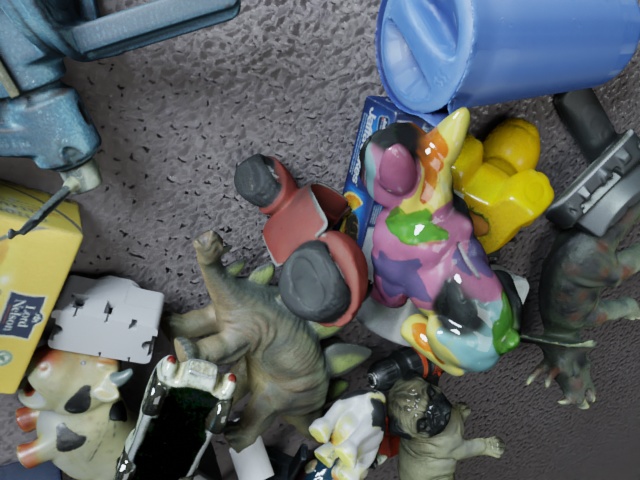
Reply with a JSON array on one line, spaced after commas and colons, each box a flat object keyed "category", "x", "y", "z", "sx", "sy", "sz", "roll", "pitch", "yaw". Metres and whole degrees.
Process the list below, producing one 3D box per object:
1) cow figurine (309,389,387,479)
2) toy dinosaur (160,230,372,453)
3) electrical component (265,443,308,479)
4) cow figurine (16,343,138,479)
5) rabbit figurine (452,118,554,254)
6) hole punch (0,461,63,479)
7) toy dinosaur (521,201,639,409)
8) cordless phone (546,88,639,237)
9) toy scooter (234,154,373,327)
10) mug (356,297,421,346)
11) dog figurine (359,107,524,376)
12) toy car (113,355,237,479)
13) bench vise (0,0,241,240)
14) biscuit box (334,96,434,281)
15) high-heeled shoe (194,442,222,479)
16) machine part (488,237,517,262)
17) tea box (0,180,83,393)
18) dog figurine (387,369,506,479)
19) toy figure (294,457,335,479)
[{"category": "cow figurine", "x": 0.046, "y": 0.250, "z": 0.672, "sx": 0.098, "sy": 0.068, "sz": 0.167, "roll": -42, "pitch": 147, "yaw": -27}, {"category": "toy dinosaur", "x": -0.039, "y": 0.150, "z": 0.626, "sx": 0.198, "sy": 0.105, "sz": 0.470, "roll": -29, "pitch": 135, "yaw": -14}, {"category": "electrical component", "x": -0.062, "y": 0.325, "z": 0.735, "sx": 0.048, "sy": 0.075, "sz": 0.119, "roll": 24, "pitch": 113, "yaw": -7}, {"category": "cow figurine", "x": -0.233, "y": 0.175, "z": 0.544, "sx": 0.127, "sy": 0.086, "sz": 0.194, "roll": -27, "pitch": 133, "yaw": -14}, {"category": "rabbit figurine", "x": 0.201, "y": -0.061, "z": 0.606, "sx": 0.173, "sy": 0.122, "sz": 0.162, "roll": -54, "pitch": 155, "yaw": -32}, {"category": "hole punch", "x": -0.322, "y": 0.298, "z": 0.561, "sx": 0.142, "sy": 0.116, "sz": 0.092, "roll": -6, "pitch": 114, "yaw": -26}, {"category": "toy dinosaur", "x": 0.391, "y": 0.055, "z": 0.798, "sx": 0.192, "sy": 0.131, "sz": 0.404, "roll": -12, "pitch": 119, "yaw": -22}, {"category": "cordless phone", "x": 0.334, "y": -0.106, "z": 0.694, "sx": 0.146, "sy": 0.089, "sz": 0.184, "roll": -46, "pitch": 119, "yaw": 5}, {"category": "toy scooter", "x": -0.001, "y": -0.002, "z": 0.521, "sx": 0.075, "sy": 0.184, "sz": 0.135, "roll": -38, "pitch": 159, "yaw": 23}, {"category": "mug", "x": 0.107, "y": 0.069, "z": 0.655, "sx": 0.081, "sy": 0.110, "sz": 0.107, "roll": 19, "pitch": 96, "yaw": -31}, {"category": "dog figurine", "x": 0.106, "y": -0.003, "z": 0.477, "sx": 0.108, "sy": 0.192, "sz": 0.219, "roll": -29, "pitch": 141, "yaw": -16}, {"category": "toy car", "x": -0.138, "y": 0.180, "z": 0.500, "sx": 0.073, "sy": 0.056, "sz": 0.201, "roll": 20, "pitch": 120, "yaw": -13}, {"category": "bench vise", "x": -0.151, "y": -0.141, "z": 0.348, "sx": 0.241, "sy": 0.129, "sz": 0.223, "roll": -16, "pitch": 109, "yaw": 3}, {"category": "biscuit box", "x": 0.064, "y": -0.048, "z": 0.577, "sx": 0.059, "sy": 0.063, "sz": 0.202, "roll": -1, "pitch": 120, "yaw": -28}, {"category": "high-heeled shoe", "x": -0.180, "y": 0.315, "z": 0.662, "sx": 0.145, "sy": 0.086, "sz": 0.248, "roll": -37, "pitch": 136, "yaw": -5}, {"category": "machine part", "x": 0.235, "y": -0.033, "z": 0.700, "sx": 0.084, "sy": 0.039, "sz": 0.138, "roll": 10, "pitch": 116, "yaw": -28}, {"category": "tea box", "x": -0.275, "y": 0.039, "z": 0.443, "sx": 0.098, "sy": 0.068, "sz": 0.169, "roll": 17, "pitch": 110, "yaw": -35}, {"category": "dog figurine", "x": 0.127, "y": 0.270, "z": 0.711, "sx": 0.190, "sy": 0.121, "sz": 0.172, "roll": 32, "pitch": 86, "yaw": -35}, {"category": "toy figure", "x": -0.027, "y": 0.370, "z": 0.806, "sx": 0.154, "sy": 0.058, "sz": 0.064, "roll": -33, "pitch": 92, "yaw": -5}]
